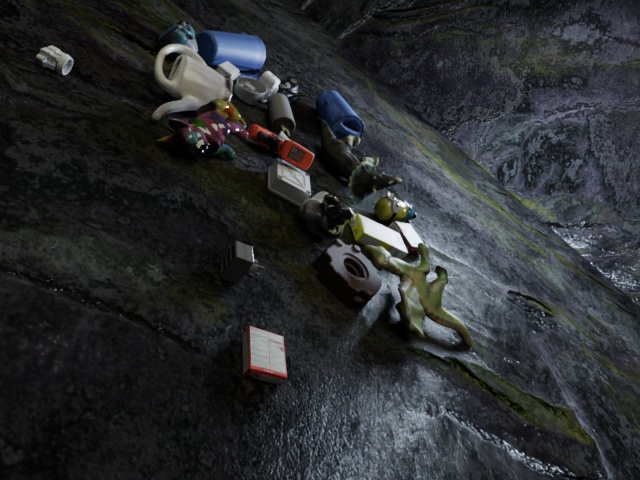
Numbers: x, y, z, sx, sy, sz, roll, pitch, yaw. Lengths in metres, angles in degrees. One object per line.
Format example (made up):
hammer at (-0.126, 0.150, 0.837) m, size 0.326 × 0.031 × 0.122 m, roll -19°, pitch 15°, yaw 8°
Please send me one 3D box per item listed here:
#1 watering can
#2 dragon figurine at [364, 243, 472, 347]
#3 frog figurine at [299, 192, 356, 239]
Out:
watering can at (-0.348, -0.399, 1.397) m, size 0.223 × 0.102 × 0.356 m, roll 22°, pitch 46°, yaw -31°
dragon figurine at (0.254, 0.162, 1.307) m, size 0.410 × 0.120 × 0.247 m, roll 53°, pitch 37°, yaw -3°
frog figurine at (0.004, -0.069, 1.365) m, size 0.137 × 0.122 × 0.160 m, roll 12°, pitch 2°, yaw -29°
